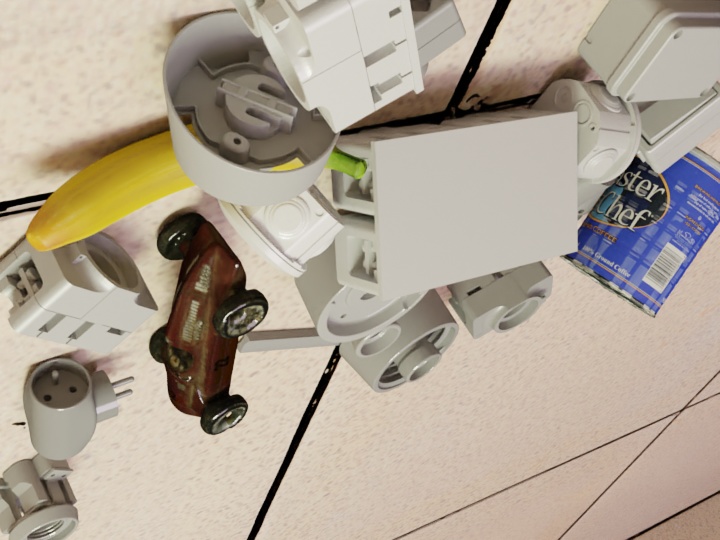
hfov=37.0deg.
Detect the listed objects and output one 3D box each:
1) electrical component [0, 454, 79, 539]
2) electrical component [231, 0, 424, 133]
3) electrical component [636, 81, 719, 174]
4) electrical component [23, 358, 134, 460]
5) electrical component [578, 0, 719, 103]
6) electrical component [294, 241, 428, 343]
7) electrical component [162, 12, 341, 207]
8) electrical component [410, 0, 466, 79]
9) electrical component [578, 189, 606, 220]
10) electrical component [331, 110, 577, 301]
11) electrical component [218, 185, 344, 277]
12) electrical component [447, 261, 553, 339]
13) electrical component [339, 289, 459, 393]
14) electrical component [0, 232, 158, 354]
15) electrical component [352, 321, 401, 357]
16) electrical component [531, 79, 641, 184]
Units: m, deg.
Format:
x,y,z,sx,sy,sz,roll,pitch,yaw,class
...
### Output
x,y,z,sx,sy,sz,roll,pitch,yaw,class
-0.266,0.194,0.881,0.078,0.057,0.058,-41,153,15,electrical component
-0.032,-0.157,0.490,0.060,0.105,0.186,-30,154,-6,electrical component
0.253,-0.131,0.899,0.096,0.061,0.061,-39,153,12,electrical component
-0.206,0.098,0.800,0.079,0.043,0.077,-18,150,-27,electrical component
0.232,-0.173,0.810,0.113,0.057,0.078,-10,146,-38,electrical component
0.000,0.000,0.842,0.108,0.060,0.108,-26,153,-14,electrical component
-0.059,-0.087,0.593,0.099,0.099,0.064,-22,158,-21,electrical component
0.019,-0.133,0.653,0.083,0.047,0.075,-35,154,4,electrical component
0.191,-0.071,0.952,0.043,0.043,0.081,-14,148,-33,electrical component
0.069,-0.053,0.769,0.186,0.060,0.105,-13,107,-34,electrical component
-0.052,-0.039,0.700,0.051,0.080,0.080,-42,153,6,electrical component
0.137,0.022,1.038,0.089,0.055,0.050,-29,153,-8,electrical component
0.042,0.068,0.992,0.108,0.060,0.108,-32,157,-15,electrical component
-0.176,0.011,0.678,0.056,0.050,0.089,-40,153,13,electrical component
0.003,0.040,0.920,0.045,0.055,0.045,-26,153,-14,electrical component
0.171,-0.108,0.830,0.051,0.080,0.080,0,139,-40,electrical component
